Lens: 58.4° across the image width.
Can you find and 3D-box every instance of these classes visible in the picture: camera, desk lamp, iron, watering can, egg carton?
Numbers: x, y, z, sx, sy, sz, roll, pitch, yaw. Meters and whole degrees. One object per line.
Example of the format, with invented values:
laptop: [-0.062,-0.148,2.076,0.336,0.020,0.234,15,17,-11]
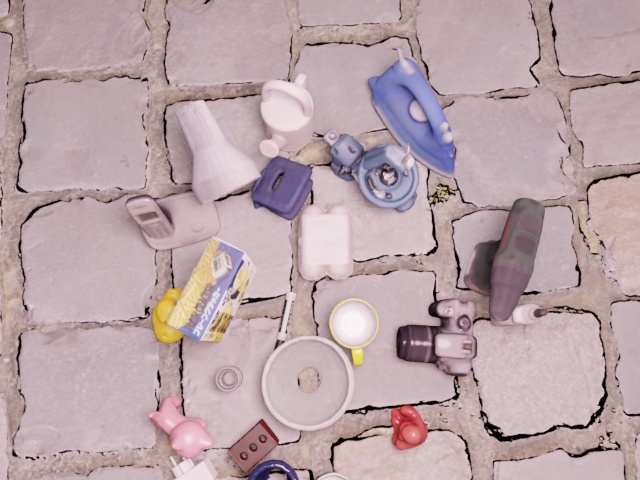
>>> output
camera: [0.214,0.177,1.058,0.137,0.101,0.143,4,80,-1]
desk lamp: [-0.194,-0.153,1.049,0.118,0.213,0.203,-27,81,-6]
iron: [0.203,-0.248,1.113,0.119,0.141,0.258,-32,82,-7]
watering can: [-0.062,-0.237,1.077,0.101,0.194,0.173,0,80,-1]
egg carton: [0.010,0.004,1.099,0.107,0.069,0.150,-1,80,-2]

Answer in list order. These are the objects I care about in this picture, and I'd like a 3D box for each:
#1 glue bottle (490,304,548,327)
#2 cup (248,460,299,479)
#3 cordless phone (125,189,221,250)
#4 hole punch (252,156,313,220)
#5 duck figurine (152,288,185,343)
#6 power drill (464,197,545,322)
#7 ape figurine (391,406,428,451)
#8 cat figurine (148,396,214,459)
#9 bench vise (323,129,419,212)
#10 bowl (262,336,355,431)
glue bottle: [0.369,0.135,1.033,0.078,0.173,0.037,-6,80,-2]
cup: [-0.093,0.430,1.007,0.118,0.095,0.092,-8,80,-3]
cordless phone: [-0.266,-0.049,1.042,0.147,0.185,0.094,-18,81,-4]
hole punch: [-0.075,-0.103,1.105,0.101,0.091,0.109,27,80,3]
duck figurine: [-0.278,0.138,1.059,0.077,0.086,0.104,13,80,1]
power drill: [0.329,0.044,1.031,0.075,0.208,0.230,21,80,3]
ape figurine: [0.161,0.344,1.031,0.076,0.092,0.078,33,81,5]
cat figurine: [-0.247,0.337,1.008,0.127,0.118,0.067,34,81,5]
bench vise: [0.093,-0.134,1.050,0.207,0.220,0.121,18,80,2]
bowl: [-0.022,0.260,1.050,0.167,0.075,0.167,0,80,-1]
